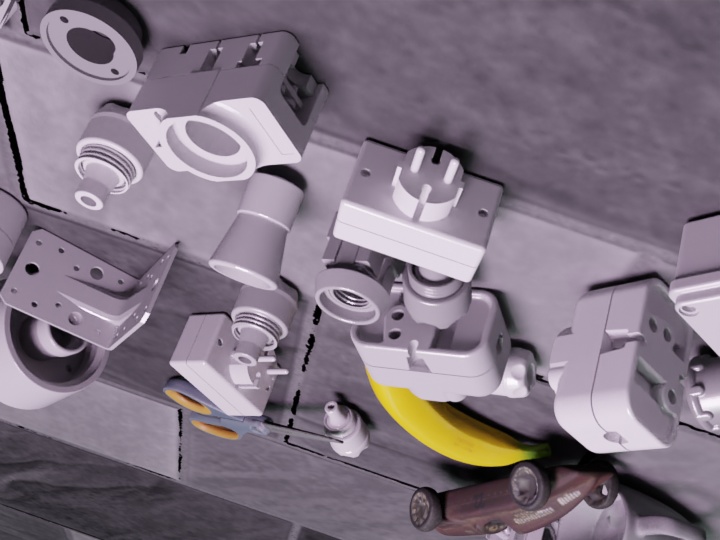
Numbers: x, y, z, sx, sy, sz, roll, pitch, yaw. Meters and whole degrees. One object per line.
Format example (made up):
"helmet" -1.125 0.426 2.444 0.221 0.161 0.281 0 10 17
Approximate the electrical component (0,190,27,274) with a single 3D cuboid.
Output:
"electrical component" -0.277 -0.030 0.787 0.055 0.047 0.055 14 149 9

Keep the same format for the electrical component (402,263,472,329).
"electrical component" 0.047 0.004 0.663 0.043 0.043 0.062 11 147 14

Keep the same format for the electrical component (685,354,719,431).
"electrical component" 0.236 0.072 0.665 0.062 0.048 0.048 -17 134 36

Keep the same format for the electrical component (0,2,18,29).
"electrical component" -0.215 -0.130 0.573 0.044 0.065 0.044 30 162 11

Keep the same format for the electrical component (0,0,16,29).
"electrical component" -0.205 -0.176 0.498 0.121 0.063 0.079 31 148 -19

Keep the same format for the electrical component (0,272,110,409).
"electrical component" -0.247 0.052 0.848 0.060 0.108 0.108 -17 134 37

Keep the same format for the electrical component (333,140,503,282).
"electrical component" 0.035 -0.042 0.591 0.083 0.047 0.075 19 150 1

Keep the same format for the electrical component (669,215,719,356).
"electrical component" 0.237 0.015 0.558 0.109 0.056 0.109 -15 135 44

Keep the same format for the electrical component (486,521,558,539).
"electrical component" 0.143 0.284 0.979 0.063 0.121 0.079 -11 138 45

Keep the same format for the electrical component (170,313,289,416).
"electrical component" -0.092 0.075 0.851 0.076 0.047 0.083 -4 142 34

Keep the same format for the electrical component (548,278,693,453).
"electrical component" 0.153 0.057 0.636 0.059 0.095 0.054 -15 135 44

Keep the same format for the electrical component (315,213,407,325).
"electrical component" 0.000 0.000 0.670 0.048 0.055 0.066 3 146 26

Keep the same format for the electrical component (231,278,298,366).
"electrical component" -0.071 0.038 0.764 0.043 0.062 0.043 14 149 9

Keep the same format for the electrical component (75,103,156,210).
"electrical component" -0.150 -0.065 0.645 0.043 0.062 0.043 14 149 9

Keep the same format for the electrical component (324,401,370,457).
"electrical component" -0.015 0.131 0.910 0.035 0.035 0.061 4 144 25

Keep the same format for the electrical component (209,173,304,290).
"electrical component" -0.060 -0.026 0.653 0.044 0.065 0.044 19 168 4

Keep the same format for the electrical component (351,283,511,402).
"electrical component" 0.049 0.049 0.719 0.095 0.053 0.059 4 143 25

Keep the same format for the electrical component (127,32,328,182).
"electrical component" -0.072 -0.085 0.575 0.089 0.055 0.050 -1 144 30

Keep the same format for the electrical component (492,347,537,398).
"electrical component" 0.090 0.069 0.751 0.061 0.035 0.035 4 146 29
